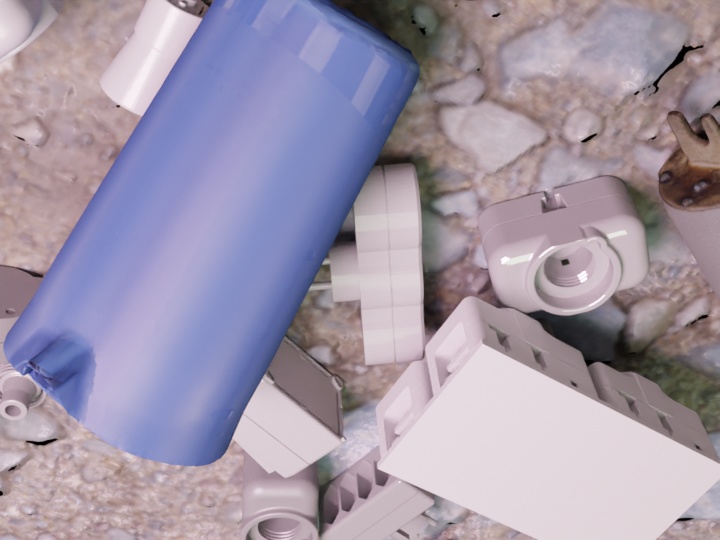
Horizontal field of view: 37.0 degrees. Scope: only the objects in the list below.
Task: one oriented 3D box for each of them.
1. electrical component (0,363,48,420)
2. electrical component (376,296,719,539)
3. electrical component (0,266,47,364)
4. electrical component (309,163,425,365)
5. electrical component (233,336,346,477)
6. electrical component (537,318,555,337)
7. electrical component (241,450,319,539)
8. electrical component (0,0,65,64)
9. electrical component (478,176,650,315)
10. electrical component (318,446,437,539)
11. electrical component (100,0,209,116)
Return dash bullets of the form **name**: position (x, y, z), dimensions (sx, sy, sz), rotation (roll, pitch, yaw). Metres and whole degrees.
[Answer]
- **electrical component**: position (-0.217, 0.069, 0.693), dimensions (0.043, 0.062, 0.043), rotation (-2, 126, -3)
- **electrical component**: position (0.115, 0.102, 0.666), dimensions (0.186, 0.060, 0.105), rotation (27, 117, -19)
- **electrical component**: position (-0.179, 0.021, 0.666), dimensions (0.138, 0.052, 0.073), rotation (9, 125, -11)
- **electrical component**: position (0.000, 0.000, 0.663), dimensions (0.074, 0.052, 0.138), rotation (-5, 126, -1)
- **electrical component**: position (-0.063, 0.084, 0.715), dimensions (0.061, 0.061, 0.096), rotation (-35, 121, 20)
- **electrical component**: position (0.109, 0.077, 0.727), dimensions (0.062, 0.061, 0.096), rotation (-17, 119, 7)
- **electrical component**: position (-0.058, 0.173, 0.782), dimensions (0.054, 0.059, 0.095), rotation (1, 126, -5)
- **electrical component**: position (-0.185, -0.138, 0.523), dimensions (0.054, 0.095, 0.059), rotation (-27, 123, 15)
- **electrical component**: position (0.125, -0.012, 0.659), dimensions (0.095, 0.059, 0.053), rotation (-14, 126, 6)
- **electrical component**: position (0.024, 0.177, 0.798), dimensions (0.076, 0.047, 0.083), rotation (37, 116, -27)
- **electrical component**: position (-0.107, -0.119, 0.577), dimensions (0.044, 0.044, 0.065), rotation (24, 116, -20)
